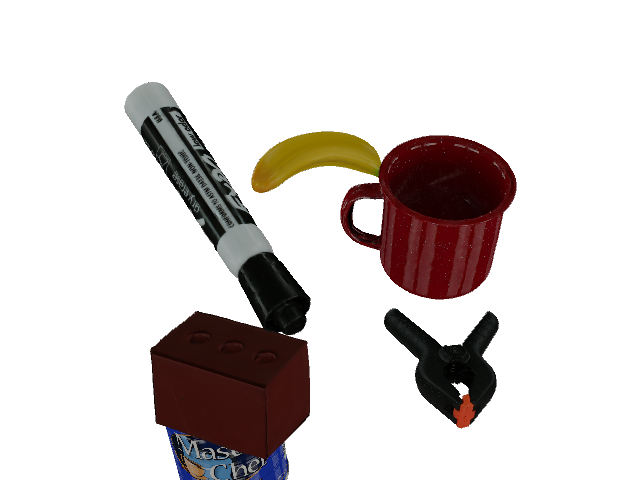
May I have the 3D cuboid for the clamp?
[{"bbox_3d":[0.140,0.120,1.069,0.120,0.039,0.171,-8,35,-9],"label":"clamp"}]

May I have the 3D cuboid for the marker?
[{"bbox_3d":[-0.038,-0.013,0.387,0.020,0.020,0.121,0,44,-44],"label":"marker"}]

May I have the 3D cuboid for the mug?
[{"bbox_3d":[0.072,-0.014,0.746,0.117,0.081,0.093,2,44,-1],"label":"mug"}]

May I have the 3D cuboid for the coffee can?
[{"bbox_3d":[-0.086,0.162,0.948,0.103,0.140,0.103,-4,39,3],"label":"coffee can"}]

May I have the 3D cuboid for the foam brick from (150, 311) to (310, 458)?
[{"bbox_3d":[-0.051,0.082,0.615,0.078,0.051,0.052,13,28,23],"label":"foam brick"}]

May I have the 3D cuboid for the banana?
[{"bbox_3d":[-0.002,-0.086,1.137,0.197,0.037,0.070,-7,48,-39],"label":"banana"}]
